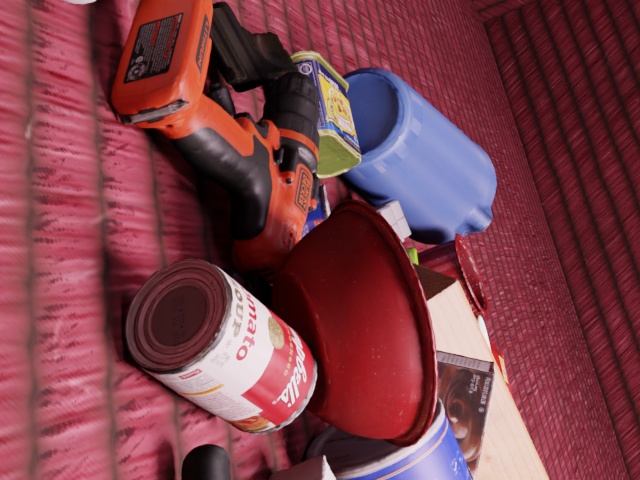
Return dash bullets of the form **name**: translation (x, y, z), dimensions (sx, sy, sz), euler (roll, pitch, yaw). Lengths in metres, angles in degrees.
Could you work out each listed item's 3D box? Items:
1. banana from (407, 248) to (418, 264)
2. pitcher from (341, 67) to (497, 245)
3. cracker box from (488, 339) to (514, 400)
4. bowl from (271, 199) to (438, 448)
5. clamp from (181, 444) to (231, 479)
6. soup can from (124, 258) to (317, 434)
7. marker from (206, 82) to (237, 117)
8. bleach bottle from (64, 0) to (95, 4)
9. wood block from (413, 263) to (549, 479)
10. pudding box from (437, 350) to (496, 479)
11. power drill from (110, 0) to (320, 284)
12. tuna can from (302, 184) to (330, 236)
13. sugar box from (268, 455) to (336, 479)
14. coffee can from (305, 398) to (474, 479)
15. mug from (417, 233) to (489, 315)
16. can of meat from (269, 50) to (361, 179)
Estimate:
- **banana**: translation (0.090, 0.105, 1.043), dimensions (0.069, 0.037, 0.198), euler (61, 22, -48)
- **pitcher**: translation (0.082, -0.094, 1.140), dimensions (0.242, 0.149, 0.145), euler (32, 55, -59)
- **cracker box**: translation (0.165, 0.199, 1.111), dimensions (0.164, 0.072, 0.214), euler (43, 31, -55)
- **bowl**: translation (0.011, 0.058, 0.671), dimensions (0.162, 0.055, 0.162), euler (168, -90, -69)
- **clamp**: translation (-0.041, 0.217, 0.503), dimensions (0.210, 0.036, 0.164), euler (-76, 143, -65)
- **soup can**: translation (-0.054, 0.061, 0.598), dimensions (0.102, 0.069, 0.068), euler (46, 28, -51)
- **marker**: translation (-0.058, -0.063, 0.817), dimensions (0.121, 0.020, 0.020), euler (68, 17, -4)
- **bleach bottle**: translation (-0.129, -0.199, 0.687), dimensions (0.102, 0.068, 0.250), euler (61, 20, -19)
- **wood block**: translation (0.102, 0.134, 0.909), dimensions (0.206, 0.090, 0.091), euler (63, -15, -18)
- **pudding box**: translation (0.080, 0.139, 0.809), dimensions (0.039, 0.090, 0.113), euler (-31, 132, -76)
- **power drill**: translation (-0.058, -0.088, 0.737), dimensions (0.187, 0.057, 0.184), euler (49, 37, -44)
- **tuna can**: translation (-0.006, 0.001, 0.839), dimensions (0.086, 0.034, 0.086), euler (-10, 90, -88)
- **sugar box**: translation (0.019, 0.230, 0.651), dimensions (0.093, 0.048, 0.176), euler (-81, 149, -73)
- **coffee can**: translation (0.064, 0.192, 0.746), dimensions (0.140, 0.103, 0.102), euler (66, 17, -11)
- **mug**: translation (0.133, 0.059, 1.162), dimensions (0.117, 0.082, 0.093), euler (59, 19, -30)
- **can of meat**: translation (-0.004, -0.113, 0.983), dimensions (0.102, 0.057, 0.084), euler (32, 42, -63)
